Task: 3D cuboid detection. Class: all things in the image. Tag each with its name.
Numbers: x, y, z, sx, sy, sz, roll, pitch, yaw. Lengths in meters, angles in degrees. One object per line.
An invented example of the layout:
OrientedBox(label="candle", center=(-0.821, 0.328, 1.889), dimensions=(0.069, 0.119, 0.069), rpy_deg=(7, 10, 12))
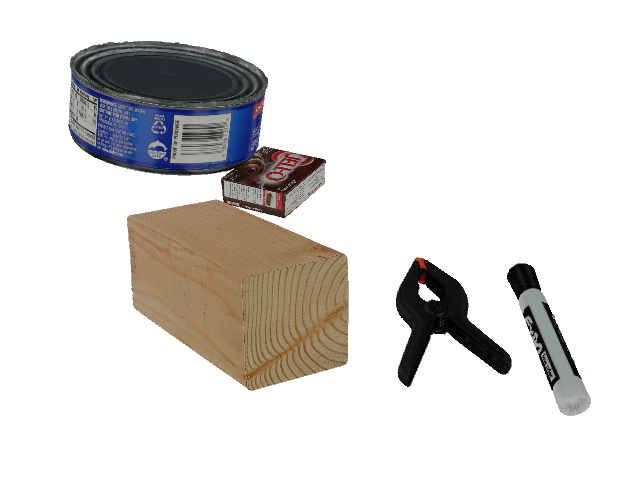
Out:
OrientedBox(label="pudding box", center=(-0.056, -0.073, 1.316), dimensions=(0.090, 0.039, 0.113), rpy_deg=(13, 33, 23))
OrientedBox(label="marker", center=(0.139, 0.057, 0.661), dimensions=(0.020, 0.020, 0.121), rpy_deg=(0, 40, -10))
OrientedBox(label="tuna can", center=(-0.067, -0.060, 0.471), dimensions=(0.086, 0.034, 0.086), rpy_deg=(7, 25, -4))
OrientedBox(label="clamp", center=(0.138, 0.087, 1.155), dimensions=(0.120, 0.171, 0.039), rpy_deg=(4, -44, -7))
OrientedBox(label="wood block", center=(-0.071, 0.036, 0.857), dimensions=(0.090, 0.090, 0.206), rpy_deg=(-11, 19, -31))
